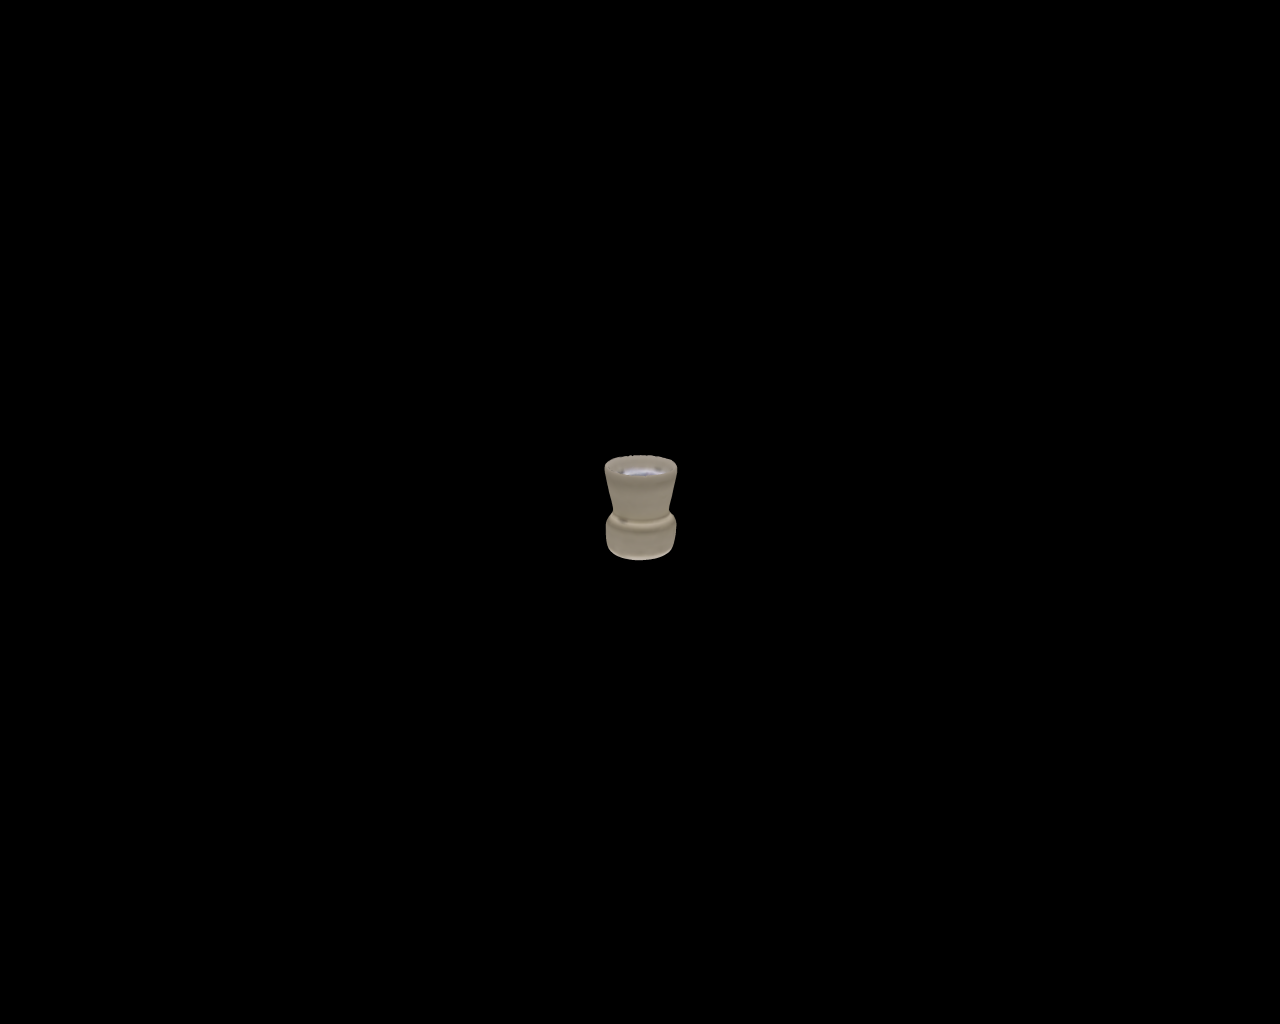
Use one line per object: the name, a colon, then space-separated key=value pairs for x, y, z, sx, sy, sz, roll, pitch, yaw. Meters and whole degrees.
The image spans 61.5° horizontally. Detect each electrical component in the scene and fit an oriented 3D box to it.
electrical component: x=0.001 y=-0.003 z=0.650 sx=0.045 sy=0.055 sz=0.045 roll=0 pitch=19 yaw=0
